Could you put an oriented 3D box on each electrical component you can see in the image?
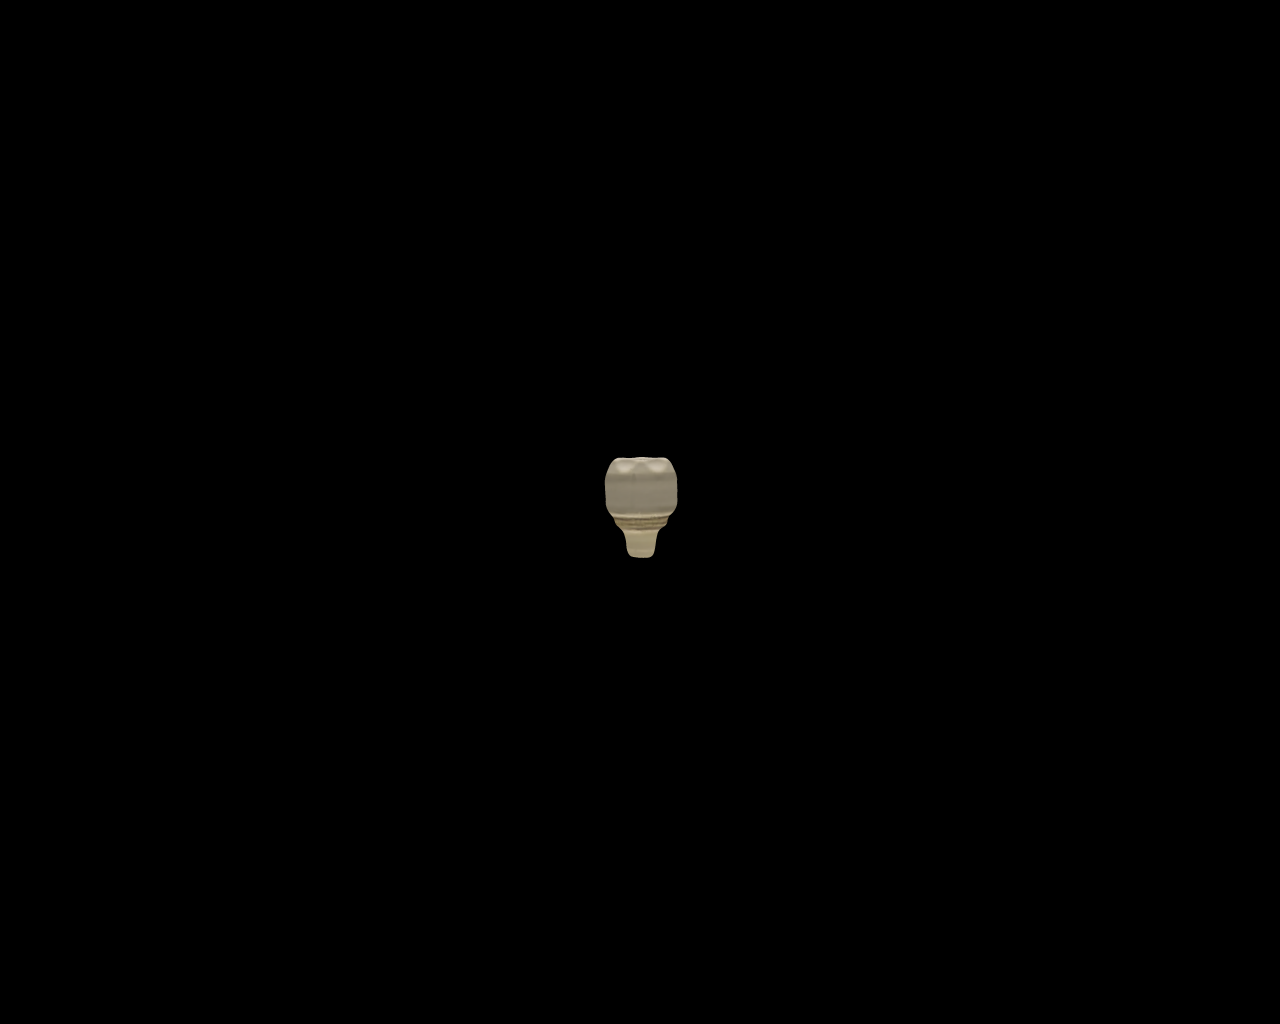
[{"bbox_3d":[0.001,-0.003,0.650,0.043,0.062,0.043,0,4,0],"label":"electrical component"}]
